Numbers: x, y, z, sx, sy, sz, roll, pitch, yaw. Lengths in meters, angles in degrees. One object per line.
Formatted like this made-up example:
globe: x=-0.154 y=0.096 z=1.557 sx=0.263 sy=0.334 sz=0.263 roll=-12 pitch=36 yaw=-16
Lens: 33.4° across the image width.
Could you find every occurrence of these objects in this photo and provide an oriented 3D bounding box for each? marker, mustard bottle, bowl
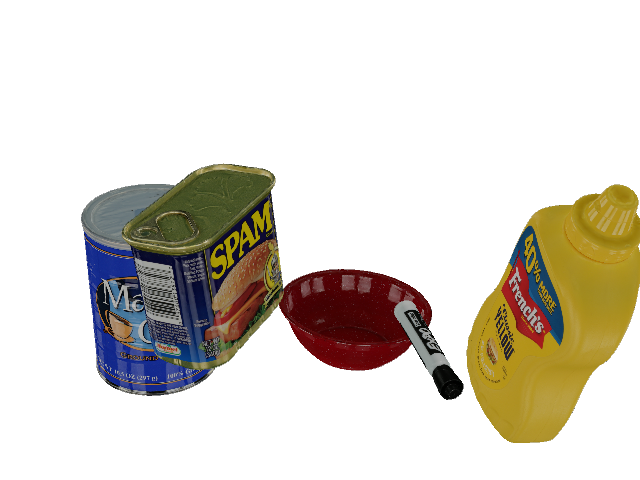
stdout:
marker: x=0.084 y=0.085 z=0.838 sx=0.020 sy=0.020 sz=0.121 roll=0 pitch=28 yaw=-15
mustard bottle: x=0.142 y=0.036 z=0.635 sx=0.058 sy=0.096 sz=0.192 roll=1 pitch=-39 yaw=-13
bowl: x=0.035 y=0.090 z=1.130 sx=0.162 sy=0.055 sz=0.162 roll=3 pitch=26 yaw=-2

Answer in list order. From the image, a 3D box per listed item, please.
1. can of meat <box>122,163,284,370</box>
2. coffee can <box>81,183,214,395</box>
can of meat: x=-0.064 y=0.015 z=0.630 sx=0.058 sy=0.084 sz=0.102 roll=9 pitch=32 yaw=26
coffee can: x=-0.135 y=0.039 z=0.863 sx=0.103 sy=0.140 sz=0.103 roll=1 pitch=29 yaw=-1
